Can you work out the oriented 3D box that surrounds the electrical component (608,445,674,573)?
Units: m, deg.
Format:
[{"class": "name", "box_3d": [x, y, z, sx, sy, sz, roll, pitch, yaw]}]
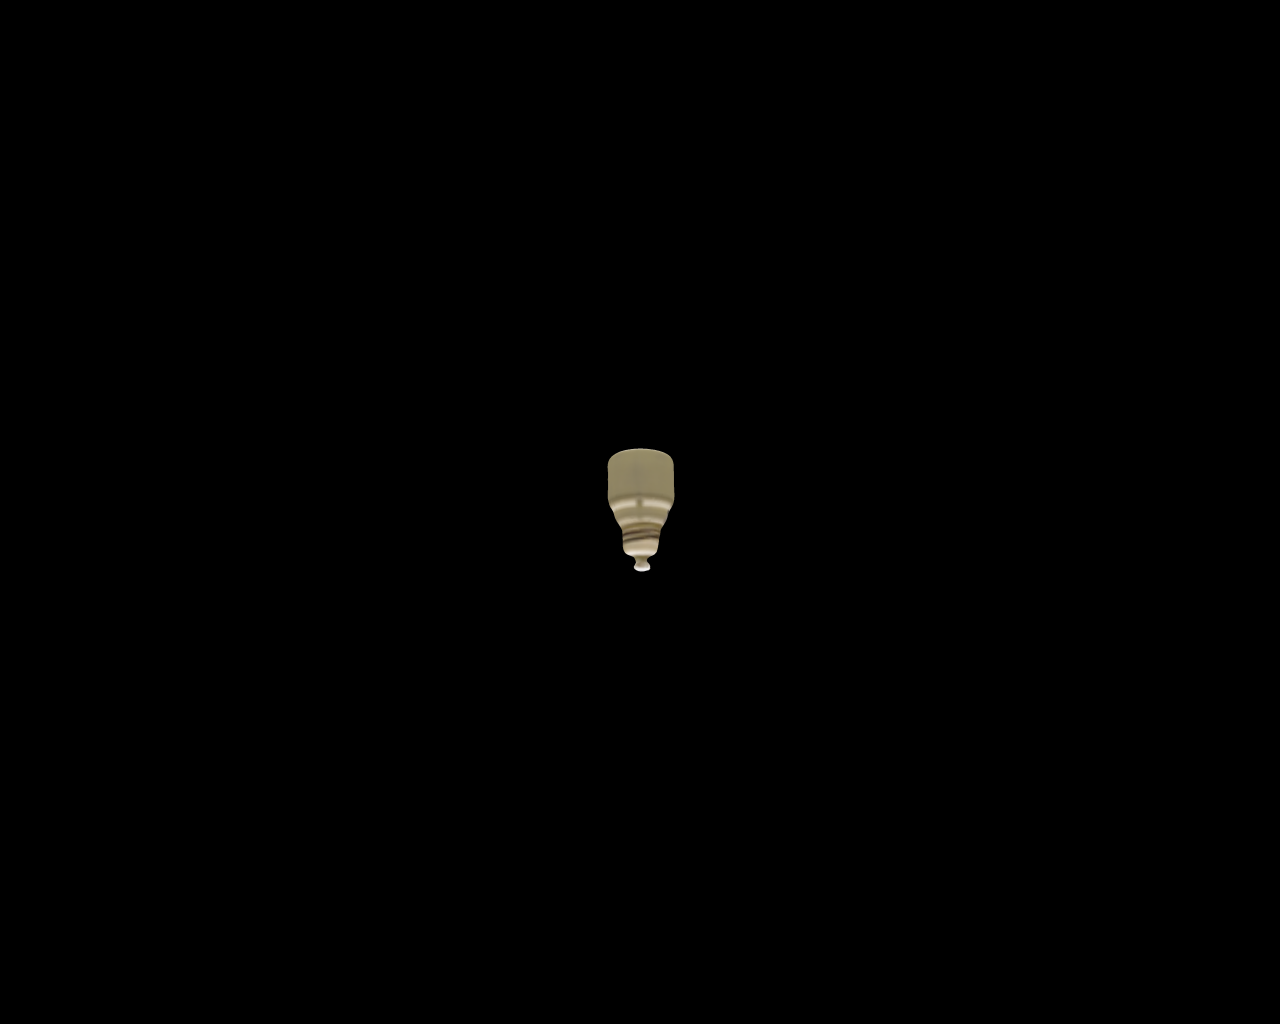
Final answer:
[{"class": "electrical component", "box_3d": [0.001, -0.003, 0.650, 0.040, 0.078, 0.040, 0, -14, 0]}]
